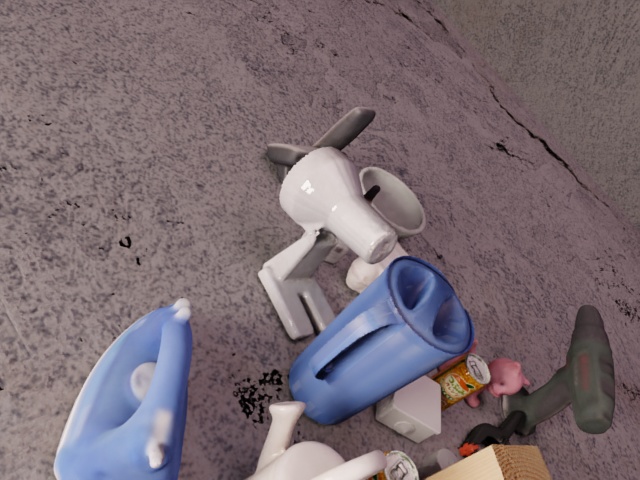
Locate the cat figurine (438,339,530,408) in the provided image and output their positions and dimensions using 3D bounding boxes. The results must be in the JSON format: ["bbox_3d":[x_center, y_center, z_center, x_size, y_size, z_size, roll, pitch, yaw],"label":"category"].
[{"bbox_3d":[0.286,0.221,0.969,0.128,0.117,0.067,46,35,3],"label":"cat figurine"}]

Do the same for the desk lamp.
[{"bbox_3d":[0.008,0.003,0.833,0.118,0.213,0.203,-5,57,-47],"label":"desk lamp"}]

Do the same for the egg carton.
[{"bbox_3d":[0.114,0.061,1.004,0.107,0.069,0.151,48,35,5],"label":"egg carton"}]

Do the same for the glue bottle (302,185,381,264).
[{"bbox_3d":[0.043,-0.031,0.937,0.078,0.173,0.037,26,39,-23],"label":"glue bottle"}]

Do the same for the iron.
[{"bbox_3d":[-0.168,0.142,0.582,0.119,0.141,0.258,26,39,-24],"label":"iron"}]

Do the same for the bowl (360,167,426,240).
[{"bbox_3d":[0.125,-0.060,1.131,0.168,0.074,0.167,26,39,-23],"label":"bowl"}]

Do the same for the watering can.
[{"bbox_3d":[-0.014,0.251,0.578,0.173,0.193,0.101,50,36,9],"label":"watering can"}]

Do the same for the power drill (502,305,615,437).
[{"bbox_3d":[0.417,0.243,0.998,0.076,0.208,0.229,31,37,-17],"label":"power drill"}]

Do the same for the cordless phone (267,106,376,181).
[{"bbox_3d":[0.005,-0.186,1.047,0.148,0.184,0.094,-5,58,-47],"label":"cordless phone"}]
